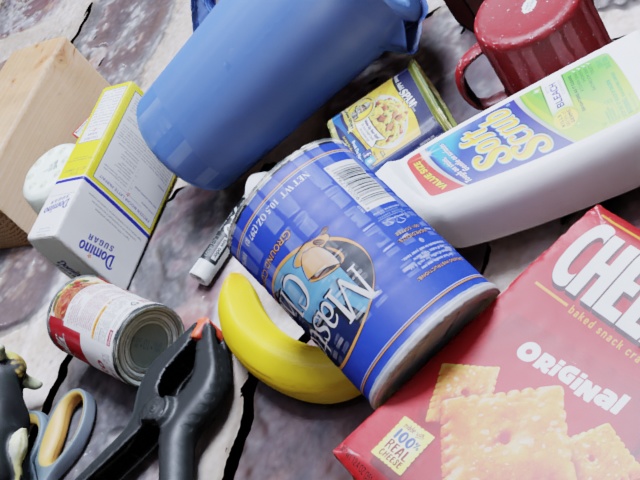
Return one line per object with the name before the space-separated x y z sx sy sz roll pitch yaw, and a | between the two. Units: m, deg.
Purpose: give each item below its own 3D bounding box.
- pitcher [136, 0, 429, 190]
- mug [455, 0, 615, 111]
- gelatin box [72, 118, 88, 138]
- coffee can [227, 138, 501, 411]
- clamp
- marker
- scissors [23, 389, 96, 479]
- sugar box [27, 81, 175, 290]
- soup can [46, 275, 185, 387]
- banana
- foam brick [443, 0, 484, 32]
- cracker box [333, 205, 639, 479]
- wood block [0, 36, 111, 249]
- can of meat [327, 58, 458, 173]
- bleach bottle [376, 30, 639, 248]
pitcher | -0.045 -0.161 0.870 0.243 0.144 0.149 -41 32 27
mug | 0.152 -0.135 0.766 0.117 0.081 0.093 -25 41 19
gelatin box | -0.199 -0.112 1.075 0.073 0.030 0.089 -49 42 -9
coffee can | 0.026 0.021 0.655 0.103 0.102 0.140 -43 68 -3
clamp | -0.119 0.135 0.773 0.120 0.039 0.171 -5 47 29
marker | -0.068 -0.016 0.886 0.020 0.020 0.121 13 63 45
scissors | -0.233 0.204 0.820 0.096 0.016 0.201 -6 50 38
sugar box | -0.185 -0.045 0.951 0.048 0.093 0.176 -5 50 37
soup can | -0.161 0.071 0.844 0.102 0.068 0.068 15 65 46
banana | -0.024 0.073 0.757 0.069 0.037 0.198 -38 36 -27
foam brick | 0.143 -0.211 0.868 0.078 0.051 0.053 -41 39 0
cracker box | 0.135 0.100 0.569 0.213 0.072 0.164 -43 39 -3
wood block | -0.308 -0.100 1.107 0.090 0.090 0.206 -7 50 35
can of meat | 0.060 -0.077 0.808 0.084 0.057 0.102 -33 40 12
bleach bottle | 0.118 -0.041 0.710 0.251 0.068 0.102 -26 43 15
